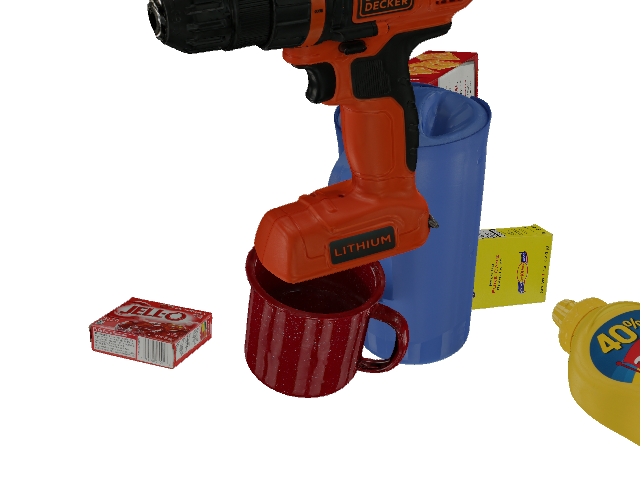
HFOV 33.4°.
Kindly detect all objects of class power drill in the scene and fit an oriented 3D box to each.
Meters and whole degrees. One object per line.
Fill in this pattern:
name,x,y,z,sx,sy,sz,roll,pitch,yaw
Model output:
power drill,0.000,-0.071,0.586,0.184,0.188,0.057,-14,36,-21

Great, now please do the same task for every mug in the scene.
mug,0.003,0.055,0.720,0.117,0.081,0.093,17,38,10

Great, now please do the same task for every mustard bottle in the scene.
mustard bottle,0.205,0.085,0.633,0.096,0.058,0.192,-20,32,-21

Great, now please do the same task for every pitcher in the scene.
pitcher,0.076,-0.007,0.956,0.149,0.243,0.145,-6,31,-4

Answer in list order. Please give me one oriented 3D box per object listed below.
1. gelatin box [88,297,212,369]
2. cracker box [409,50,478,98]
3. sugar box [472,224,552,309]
gelatin box,-0.155,0.083,0.979,0.089,0.030,0.073,10,21,21
cracker box,0.105,-0.102,1.132,0.072,0.164,0.213,7,22,24
sugar box,0.192,0.035,1.294,0.176,0.093,0.048,-6,20,-22
